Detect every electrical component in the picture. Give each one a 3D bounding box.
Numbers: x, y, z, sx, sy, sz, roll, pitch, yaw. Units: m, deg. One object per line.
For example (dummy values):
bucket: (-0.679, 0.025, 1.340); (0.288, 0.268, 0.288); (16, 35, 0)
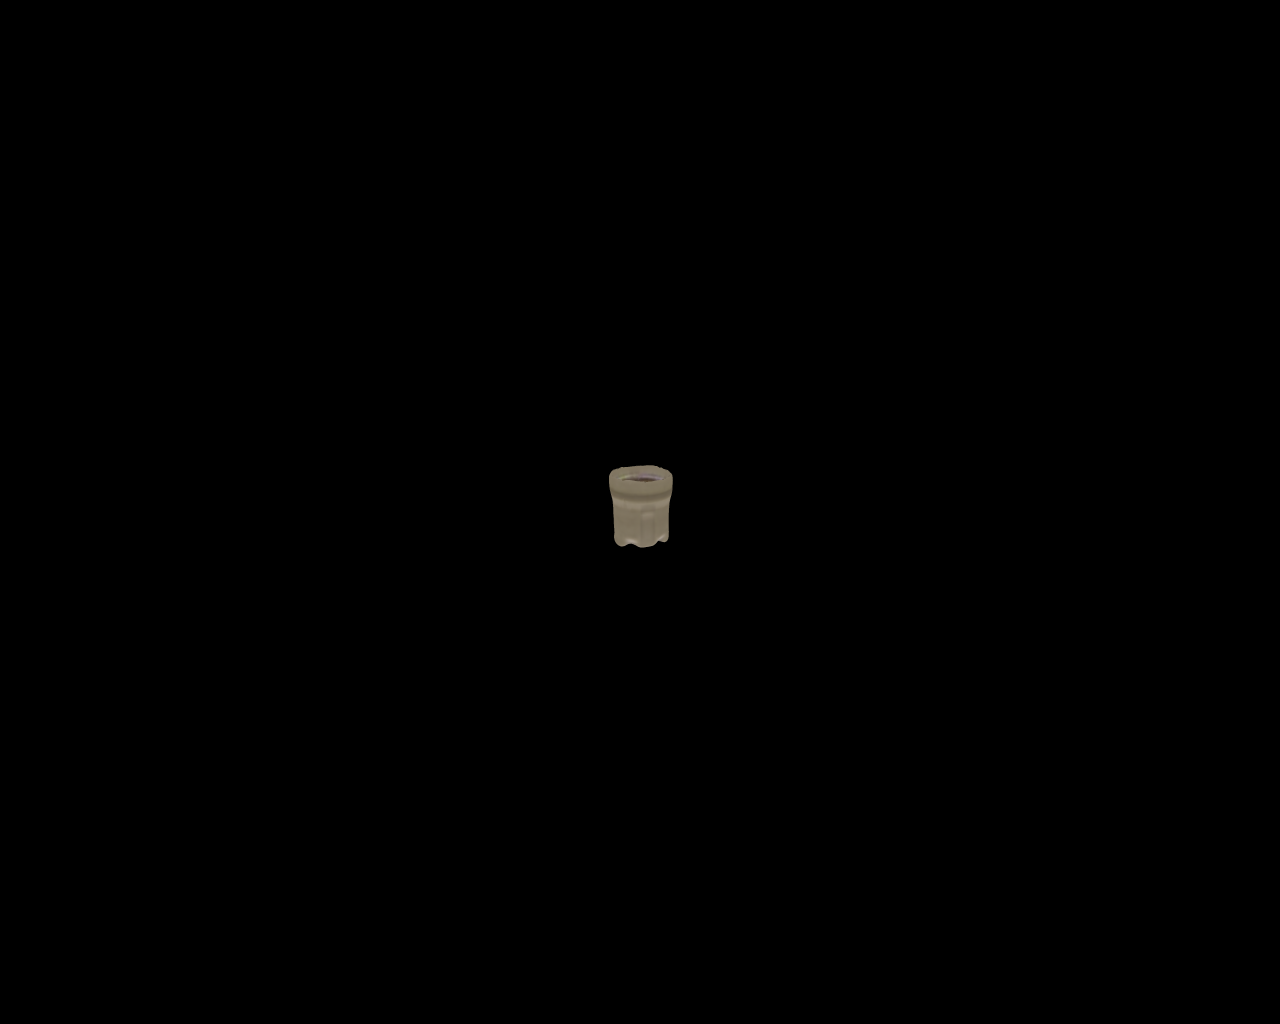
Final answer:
electrical component: (0.001, -0.003, 0.650); (0.040, 0.046, 0.040); (0, 19, 0)
